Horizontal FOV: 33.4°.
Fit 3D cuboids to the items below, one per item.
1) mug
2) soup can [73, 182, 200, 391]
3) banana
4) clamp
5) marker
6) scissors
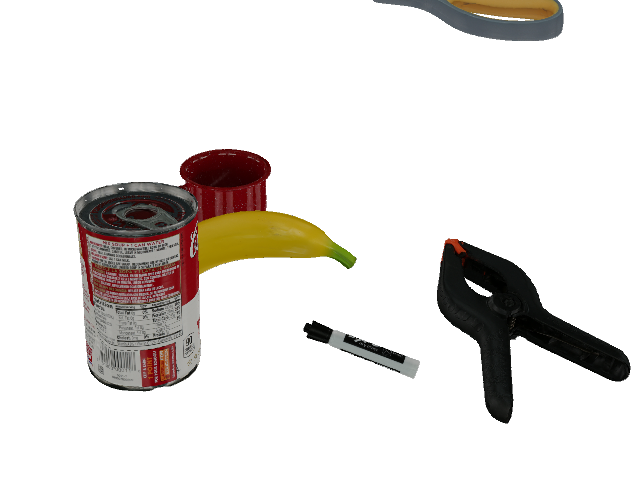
[{"bbox_3d":[-0.108,-0.036,1.099,0.117,0.081,0.093,-13,33,-23],"label":"mug"},{"bbox_3d":[-0.102,0.026,0.608,0.068,0.102,0.068,1,25,-1],"label":"soup can"},{"bbox_3d":[-0.073,0.011,0.838,0.198,0.069,0.037,-9,29,30],"label":"banana"},{"bbox_3d":[0.151,0.061,0.810,0.120,0.039,0.171,-4,45,-22],"label":"clamp"},{"bbox_3d":[0.040,0.109,1.073,0.121,0.020,0.020,21,2,4],"label":"marker"},{"bbox_3d":[0.056,-0.159,0.648,0.202,0.016,0.096,20,44,25],"label":"scissors"}]
